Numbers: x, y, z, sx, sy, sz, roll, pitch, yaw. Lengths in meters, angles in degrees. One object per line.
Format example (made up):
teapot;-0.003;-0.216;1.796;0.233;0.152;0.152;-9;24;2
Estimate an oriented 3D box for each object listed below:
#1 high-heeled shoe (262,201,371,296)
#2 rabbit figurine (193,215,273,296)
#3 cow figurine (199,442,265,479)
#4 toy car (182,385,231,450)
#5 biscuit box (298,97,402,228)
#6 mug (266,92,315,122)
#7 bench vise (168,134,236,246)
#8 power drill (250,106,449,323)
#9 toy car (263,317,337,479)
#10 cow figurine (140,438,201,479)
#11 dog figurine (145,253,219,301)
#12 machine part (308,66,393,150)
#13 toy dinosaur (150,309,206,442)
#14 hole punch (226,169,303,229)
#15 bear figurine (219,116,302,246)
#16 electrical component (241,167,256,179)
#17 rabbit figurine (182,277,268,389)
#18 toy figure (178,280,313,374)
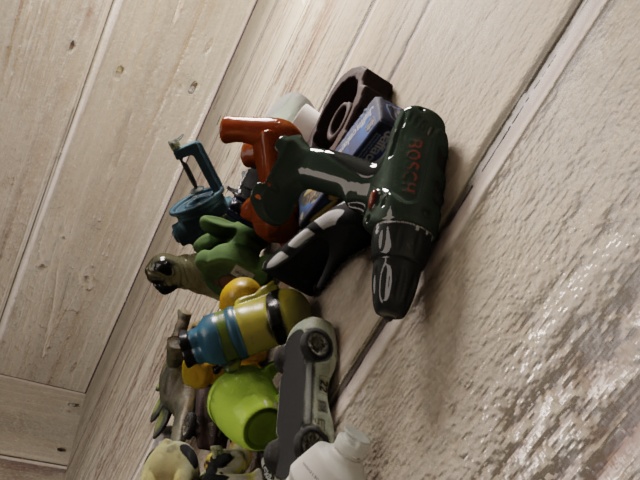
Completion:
high-heeled shoe;-0.001;-0.002;0.723;0.145;0.086;0.249;-62;20;-10
rabbit figurine;-0.153;0.023;0.978;0.170;0.159;0.121;-73;7;-55
cow figurine;-0.121;0.314;0.667;0.167;0.098;0.068;-116;39;-61
toy car;-0.169;0.245;0.856;0.053;0.089;0.202;-63;21;23
biscuit box;0.044;-0.089;0.704;0.202;0.063;0.059;-51;29;38
mug;-0.066;-0.206;1.010;0.107;0.081;0.109;-52;-27;-39
bench vise;-0.217;-0.102;1.075;0.224;0.240;0.129;-24;22;2
power drill;0.029;-0.041;0.572;0.208;0.085;0.232;8;68;36
toy car;-0.018;0.183;0.612;0.073;0.056;0.202;-38;38;41
cow figurine;-0.196;0.354;0.755;0.127;0.086;0.194;-94;-1;-54
dog figurine;-0.250;0.052;1.088;0.121;0.190;0.172;-65;21;9
machine part;0.041;-0.169;0.796;0.179;0.056;0.179;-51;27;38
toy dinosaur;-0.264;0.277;1.044;0.472;0.105;0.198;-115;43;-73
hole punch;-0.103;-0.048;0.928;0.092;0.142;0.116;-55;12;27
bear figurine;-0.085;-0.082;0.812;0.132;0.120;0.196;1;73;20
electrical component;-0.106;-0.114;0.995;0.048;0.075;0.119;-122;23;-65
rabbit figurine;-0.122;0.131;0.823;0.162;0.122;0.173;-69;-6;-68
toy figure;-0.097;0.122;0.718;0.089;0.180;0.082;-131;26;-62
